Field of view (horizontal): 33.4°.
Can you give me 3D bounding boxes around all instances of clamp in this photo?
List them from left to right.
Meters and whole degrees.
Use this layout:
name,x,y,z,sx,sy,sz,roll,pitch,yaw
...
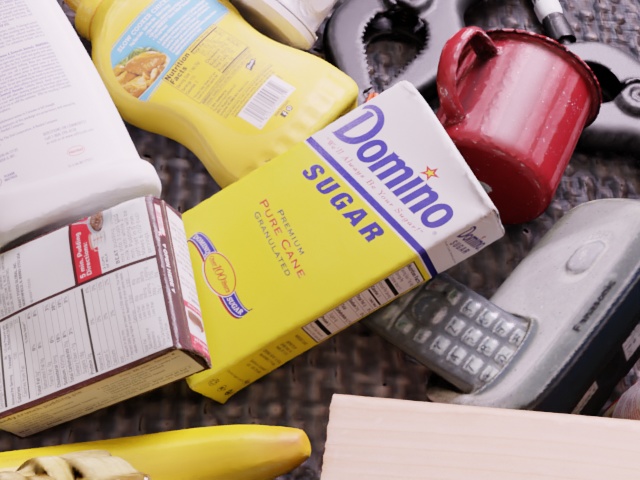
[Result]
name,x,y,z,sx,sy,sz,roll,pitch,yaw
clamp,0.068,-0.154,0.704,0.164,0.036,0.210,8,59,7
clamp,0.210,-0.089,0.689,0.171,0.039,0.120,32,58,11

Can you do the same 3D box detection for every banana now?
name,x,y,z,sx,sy,sz,roll,pitch,yaw
banana,-0.105,0.113,0.501,0.197,0.070,0.037,-4,83,-21

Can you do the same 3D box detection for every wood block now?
name,x,y,z,sx,sy,sz,roll,pitch,yaw
wood block,0.103,0.137,0.478,0.206,0.090,0.090,4,51,6

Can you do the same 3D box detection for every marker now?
name,x,y,z,sx,sy,sz,roll,pitch,yaw
marker,0.152,-0.178,0.747,0.020,0.020,0.121,-8,60,-13

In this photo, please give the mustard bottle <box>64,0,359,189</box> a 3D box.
name,x,y,z,sx,sy,sz,roll,pitch,yaw
mustard bottle,-0.078,-0.103,0.641,0.192,0.058,0.096,35,74,13

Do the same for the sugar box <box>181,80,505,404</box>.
name,x,y,z,sx,sy,sz,roll,pitch,yaw
sugar box,-0.004,0.000,0.556,0.176,0.048,0.093,-33,65,6

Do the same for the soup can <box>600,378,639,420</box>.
name,x,y,z,sx,sy,sz,roll,pitch,yaw
soup can,0.187,0.090,0.537,0.068,0.102,0.068,4,58,-7

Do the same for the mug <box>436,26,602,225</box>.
name,x,y,z,sx,sy,sz,roll,pitch,yaw
mug,0.103,-0.070,0.622,0.093,0.117,0.081,3,54,41

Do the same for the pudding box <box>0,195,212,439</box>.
name,x,y,z,sx,sy,sz,roll,pitch,yaw
pudding box,-0.117,0.038,0.534,0.114,0.039,0.090,-22,63,14

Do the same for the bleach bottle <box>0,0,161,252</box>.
name,x,y,z,sx,sy,sz,roll,pitch,yaw
bleach bottle,-0.183,-0.118,0.595,0.102,0.068,0.251,-22,79,-16
